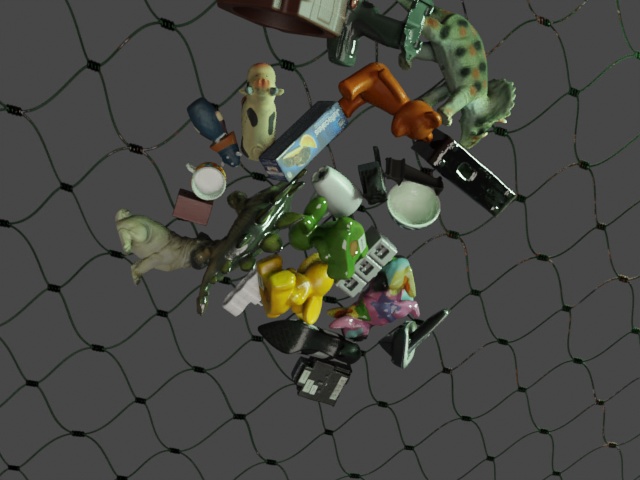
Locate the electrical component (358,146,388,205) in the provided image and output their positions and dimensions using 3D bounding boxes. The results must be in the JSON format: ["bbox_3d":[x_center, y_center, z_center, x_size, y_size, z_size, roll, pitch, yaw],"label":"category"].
[{"bbox_3d":[0.114,-0.143,1.177,0.048,0.074,0.119,-12,78,14],"label":"electrical component"}]

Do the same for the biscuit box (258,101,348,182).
[{"bbox_3d":[-0.031,-0.204,1.093,0.203,0.063,0.059,-48,128,-23],"label":"biscuit box"}]

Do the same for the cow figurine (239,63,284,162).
[{"bbox_3d":[-0.123,-0.254,1.079,0.085,0.127,0.194,0,112,-12],"label":"cow figurine"}]

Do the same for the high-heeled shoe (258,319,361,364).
[{"bbox_3d":[-0.021,0.246,1.323,0.249,0.145,0.086,17,86,17],"label":"high-heeled shoe"}]

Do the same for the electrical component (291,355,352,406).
[{"bbox_3d":[-0.001,0.343,1.354,0.134,0.058,0.114,24,103,-16],"label":"electrical component"}]

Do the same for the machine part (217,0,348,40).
[{"bbox_3d":[-0.066,-0.433,0.965,0.201,0.202,0.087,-5,110,-55],"label":"machine part"}]

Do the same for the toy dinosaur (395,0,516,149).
[{"bbox_3d":[0.277,-0.373,1.108,0.192,0.131,0.404,-28,107,-12],"label":"toy dinosaur"}]

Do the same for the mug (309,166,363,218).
[{"bbox_3d":[0.021,-0.103,1.169,0.109,0.081,0.107,-34,126,13],"label":"mug"}]

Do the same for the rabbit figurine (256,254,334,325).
[{"bbox_3d":[-0.041,0.108,1.193,0.173,0.122,0.162,-19,113,-23],"label":"rabbit figurine"}]

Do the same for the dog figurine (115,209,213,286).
[{"bbox_3d":[-0.329,-0.004,1.166,0.191,0.121,0.172,-19,116,-17],"label":"dog figurine"}]

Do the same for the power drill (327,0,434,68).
[{"bbox_3d":[0.104,-0.439,1.023,0.208,0.086,0.231,22,110,24],"label":"power drill"}]

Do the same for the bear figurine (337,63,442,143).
[{"bbox_3d":[0.142,-0.262,1.097,0.132,0.120,0.196,-38,83,-9],"label":"bear figurine"}]

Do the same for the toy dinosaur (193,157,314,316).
[{"bbox_3d":[-0.120,-0.047,1.119,0.105,0.199,0.471,41,67,-31],"label":"toy dinosaur"}]

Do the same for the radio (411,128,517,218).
[{"bbox_3d":[0.317,-0.150,1.181,0.229,0.131,0.073,34,104,-18],"label":"radio"}]

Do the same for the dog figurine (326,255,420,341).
[{"bbox_3d":[0.118,0.143,1.275,0.219,0.108,0.191,-15,113,0],"label":"dog figurine"}]

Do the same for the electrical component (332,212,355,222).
[{"bbox_3d":[0.060,-0.018,1.249,0.063,0.021,0.093,-15,111,-3],"label":"electrical component"}]

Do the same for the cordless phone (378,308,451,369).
[{"bbox_3d":[0.242,0.218,1.295,0.184,0.146,0.089,-43,76,14],"label":"cordless phone"}]

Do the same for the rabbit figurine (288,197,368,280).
[{"bbox_3d":[-0.002,-0.003,1.153,0.170,0.121,0.158,10,139,29],"label":"rabbit figurine"}]

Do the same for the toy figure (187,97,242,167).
[{"bbox_3d":[-0.212,-0.220,1.114,0.058,0.064,0.154,-51,120,-29],"label":"toy figure"}]

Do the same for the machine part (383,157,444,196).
[{"bbox_3d":[0.207,-0.140,1.188,0.139,0.084,0.039,20,128,-5],"label":"machine part"}]
